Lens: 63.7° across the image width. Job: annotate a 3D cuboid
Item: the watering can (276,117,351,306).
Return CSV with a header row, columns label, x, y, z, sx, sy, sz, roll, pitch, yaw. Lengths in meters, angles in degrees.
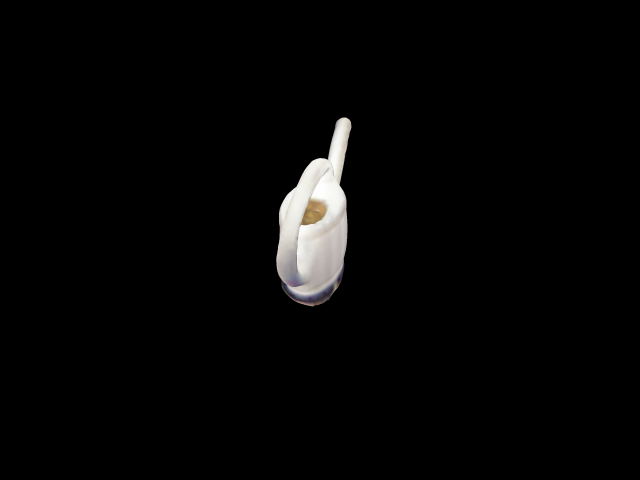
label,x,y,z,sx,sy,sz,roll,pitch,yaw
watering can,0.003,-0.043,0.850,0.104,0.219,0.356,11,41,13
